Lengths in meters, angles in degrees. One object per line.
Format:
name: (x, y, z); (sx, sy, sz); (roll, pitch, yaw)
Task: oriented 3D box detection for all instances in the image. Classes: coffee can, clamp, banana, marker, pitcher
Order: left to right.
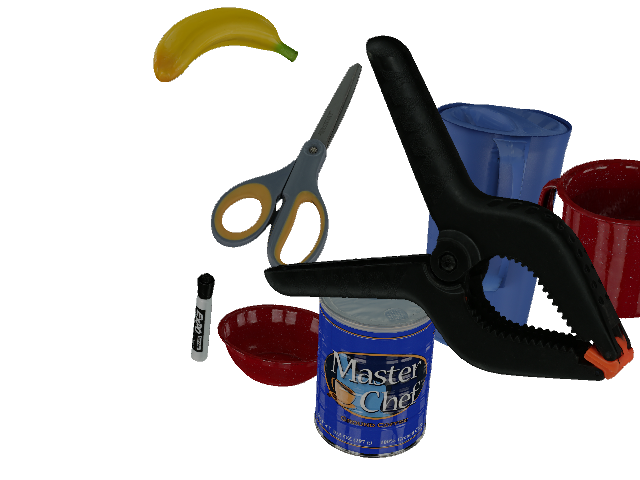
marker: (-0.131, 0.085, 1.186); (0.020, 0.121, 0.020); (6, 37, -5)
banana: (-0.100, -0.194, 1.033); (0.070, 0.037, 0.197); (44, 38, 20)
coffee can: (0.047, 0.103, 0.935); (0.103, 0.140, 0.103); (1, 30, -1)
clamp: (0.074, -0.002, 0.566); (0.210, 0.165, 0.036); (29, 25, 25)
pitcher: (0.169, -0.010, 1.076); (0.148, 0.243, 0.145); (-14, 27, -42)

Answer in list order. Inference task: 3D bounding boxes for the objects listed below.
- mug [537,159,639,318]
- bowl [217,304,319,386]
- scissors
mug: (0.200, -0.004, 0.747); (0.093, 0.081, 0.117); (-27, 38, -34)
bowl: (-0.052, 0.140, 1.362); (0.162, 0.055, 0.162); (5, 22, -2)
scissors: (-0.026, -0.062, 0.815); (0.096, 0.201, 0.016); (5, -32, 5)
